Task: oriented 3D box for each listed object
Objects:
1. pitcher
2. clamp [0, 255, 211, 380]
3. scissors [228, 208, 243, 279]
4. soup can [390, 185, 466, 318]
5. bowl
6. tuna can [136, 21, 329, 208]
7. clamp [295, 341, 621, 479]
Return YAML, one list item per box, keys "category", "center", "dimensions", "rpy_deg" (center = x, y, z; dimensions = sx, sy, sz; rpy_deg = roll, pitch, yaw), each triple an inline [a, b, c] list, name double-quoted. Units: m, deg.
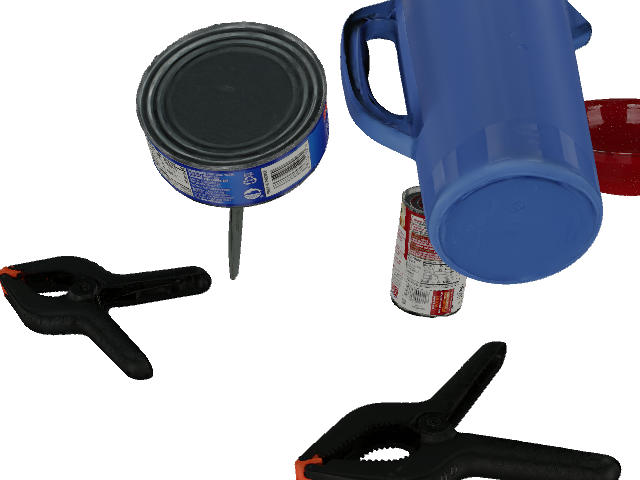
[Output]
- category: "pitcher"
  center: [0.109, -0.091, 0.733]
  dimensions: [0.149, 0.243, 0.144]
  rpy_deg: [-31, -53, 28]
- category: "clamp"
  center: [-0.176, 0.045, 0.863]
  dimensions: [0.172, 0.039, 0.120]
  rpy_deg: [20, 39, 21]
- category: "scissors"
  center: [-0.078, -0.062, 1.226]
  dimensions: [0.096, 0.202, 0.016]
  rpy_deg: [-11, -7, -14]
- category: "soup can"
  center: [0.101, 0.010, 0.956]
  dimensions: [0.068, 0.102, 0.068]
  rpy_deg: [4, 25, -2]
- category: "bowl"
  center: [0.282, -0.083, 0.979]
  dimensions: [0.162, 0.055, 0.162]
  rpy_deg: [-3, 24, 1]
- category: "tuna can"
  center: [-0.039, -0.057, 0.487]
  dimensions: [0.086, 0.086, 0.034]
  rpy_deg: [0, -33, 5]
- category: "clamp"
  center: [0.080, 0.135, 0.752]
  dimensions: [0.209, 0.036, 0.165]
  rpy_deg: [-9, 29, -11]
